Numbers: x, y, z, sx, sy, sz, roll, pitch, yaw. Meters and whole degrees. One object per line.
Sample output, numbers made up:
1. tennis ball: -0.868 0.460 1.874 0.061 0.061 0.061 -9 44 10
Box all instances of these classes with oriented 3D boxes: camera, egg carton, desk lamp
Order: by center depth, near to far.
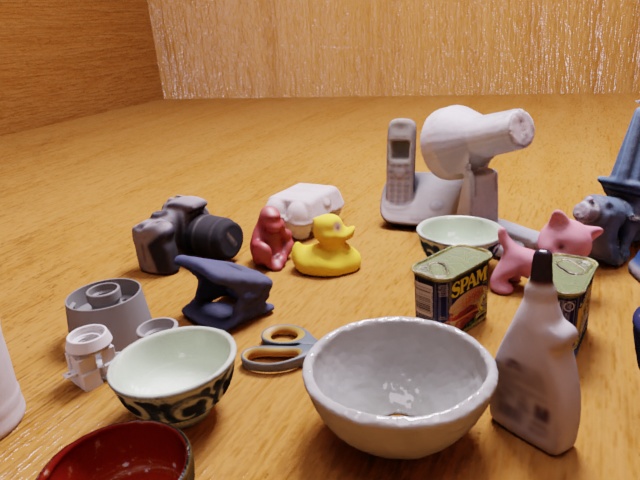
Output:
1. desk lamp: 0.260 -0.104 0.905 0.118 0.214 0.202 -16 24 -28
2. camera: -0.203 -0.012 0.914 0.136 0.101 0.143 10 25 32
3. egg carton: -0.028 -0.055 1.035 0.107 0.069 0.151 9 25 31

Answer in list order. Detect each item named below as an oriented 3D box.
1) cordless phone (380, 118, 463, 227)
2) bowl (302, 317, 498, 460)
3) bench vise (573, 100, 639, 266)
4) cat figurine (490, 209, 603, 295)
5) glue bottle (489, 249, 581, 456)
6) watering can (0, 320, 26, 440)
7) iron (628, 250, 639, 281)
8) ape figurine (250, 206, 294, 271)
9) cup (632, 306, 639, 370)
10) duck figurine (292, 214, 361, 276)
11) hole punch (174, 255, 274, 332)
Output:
1. cordless phone: 0.178 -0.116 0.991 0.147 0.185 0.094 4 23 20
2. bowl: 0.069 0.138 0.507 0.167 0.075 0.167 -4 21 2
3. bench vise: 0.445 -0.082 0.803 0.121 0.220 0.208 13 27 38
4. cat figurine: 0.287 0.012 0.731 0.127 0.118 0.067 7 24 27
5. glue bottle: 0.181 0.089 0.476 0.037 0.173 0.077 -18 25 -30
6. watering can: -0.350 0.098 0.526 0.101 0.194 0.172 -12 22 -19
7. iron: 0.482 0.013 0.660 0.119 0.141 0.257 -15 24 -26
8. ape figurine: -0.077 -0.008 0.890 0.078 0.092 0.075 -19 25 -33
9. cup: 0.331 0.112 0.495 0.117 0.095 0.092 9 25 30
10. duck figurine: 0.008 0.003 0.854 0.104 0.086 0.077 -2 21 6
11. hole punch: -0.123 0.054 0.739 0.101 0.091 0.108 -23 28 -40
